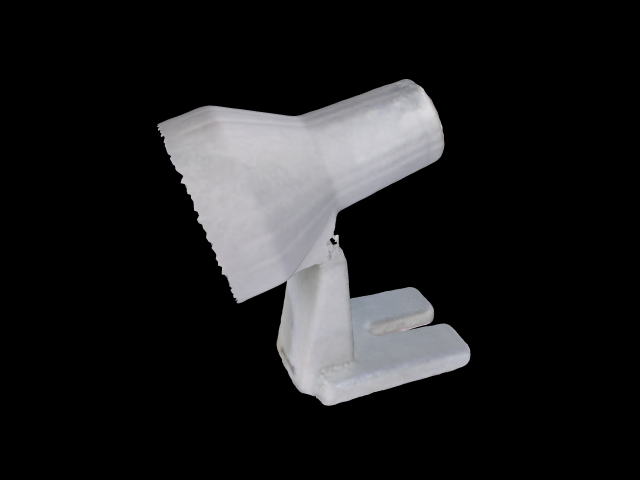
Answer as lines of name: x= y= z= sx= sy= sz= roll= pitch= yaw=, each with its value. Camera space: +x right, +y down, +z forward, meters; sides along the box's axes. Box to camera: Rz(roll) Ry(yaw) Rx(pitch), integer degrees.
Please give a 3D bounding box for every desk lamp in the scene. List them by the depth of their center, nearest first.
desk lamp: x=0.004 y=0.001 z=0.400 sx=0.203 sy=0.214 sz=0.117 roll=-11 pitch=32 yaw=-18
